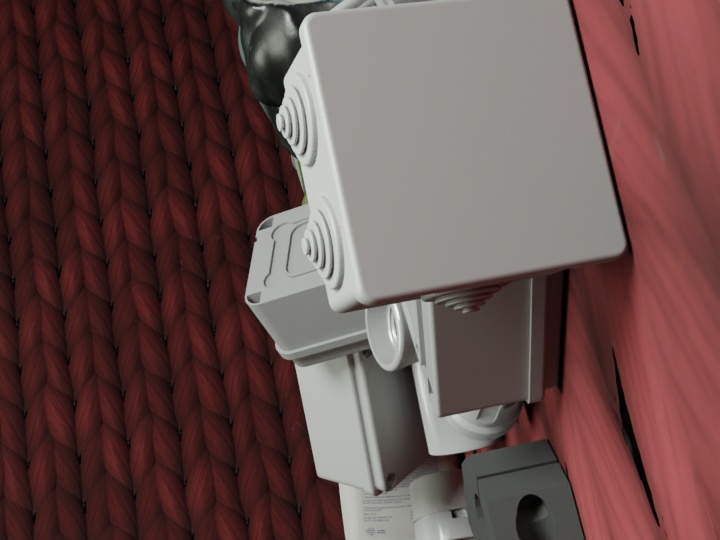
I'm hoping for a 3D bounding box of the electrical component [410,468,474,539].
[{"bbox_3d":[0.062,0.166,0.738,0.055,0.055,0.047,87,174,-65],"label":"electrical component"}]

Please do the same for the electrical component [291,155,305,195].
[{"bbox_3d":[-0.027,-0.131,1.001,0.113,0.078,0.057,83,171,-50],"label":"electrical component"}]

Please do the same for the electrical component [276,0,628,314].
[{"bbox_3d":[0.027,-0.036,0.345,0.048,0.100,0.099,147,113,-72],"label":"electrical component"}]

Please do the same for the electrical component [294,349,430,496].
[{"bbox_3d":[0.016,0.068,0.684,0.056,0.109,0.108,7,116,38],"label":"electrical component"}]

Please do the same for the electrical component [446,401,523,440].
[{"bbox_3d":[0.063,0.058,0.528,0.046,0.040,0.040,97,162,-62],"label":"electrical component"}]

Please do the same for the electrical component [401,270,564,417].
[{"bbox_3d":[0.044,-0.013,0.461,0.108,0.056,0.108,-105,6,-46],"label":"electrical component"}]

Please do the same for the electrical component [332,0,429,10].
[{"bbox_3d":[0.020,-0.108,0.373,0.044,0.079,0.077,53,178,-3],"label":"electrical component"}]

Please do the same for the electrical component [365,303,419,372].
[{"bbox_3d":[0.041,0.025,0.543,0.044,0.065,0.044,173,90,-68],"label":"electrical component"}]

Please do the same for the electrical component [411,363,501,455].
[{"bbox_3d":[0.055,0.065,0.615,0.079,0.043,0.077,129,129,-85],"label":"electrical component"}]

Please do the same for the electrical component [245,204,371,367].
[{"bbox_3d":[0.000,0.000,0.605,0.078,0.113,0.057,-86,-28,-47],"label":"electrical component"}]
